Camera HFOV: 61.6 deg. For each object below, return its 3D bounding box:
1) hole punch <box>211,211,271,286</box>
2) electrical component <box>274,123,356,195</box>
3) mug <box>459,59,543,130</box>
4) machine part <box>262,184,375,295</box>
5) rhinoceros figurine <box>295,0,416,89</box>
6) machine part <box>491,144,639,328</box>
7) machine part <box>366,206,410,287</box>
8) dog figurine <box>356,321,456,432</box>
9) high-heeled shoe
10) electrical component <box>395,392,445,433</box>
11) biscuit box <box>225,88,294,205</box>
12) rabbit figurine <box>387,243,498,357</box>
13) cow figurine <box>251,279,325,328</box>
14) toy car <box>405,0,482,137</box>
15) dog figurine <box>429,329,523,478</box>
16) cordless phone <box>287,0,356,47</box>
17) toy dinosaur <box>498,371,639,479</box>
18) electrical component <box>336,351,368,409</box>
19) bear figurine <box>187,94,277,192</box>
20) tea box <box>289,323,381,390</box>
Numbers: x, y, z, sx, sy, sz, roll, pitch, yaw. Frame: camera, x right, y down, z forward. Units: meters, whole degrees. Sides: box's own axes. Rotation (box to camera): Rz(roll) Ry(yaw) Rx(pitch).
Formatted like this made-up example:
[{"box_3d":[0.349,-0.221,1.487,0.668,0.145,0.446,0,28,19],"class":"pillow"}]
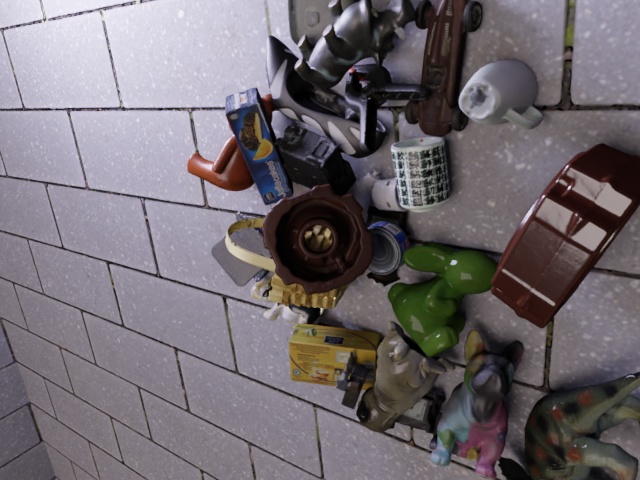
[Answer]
[{"box_3d":[-0.145,0.024,1.130,0.116,0.092,0.142,-42,77,13],"class":"hole punch"},{"box_3d":[-0.004,-0.123,0.914,0.115,0.058,0.134,29,163,33],"class":"electrical component"},{"box_3d":[0.233,-0.179,0.698,0.109,0.107,0.080,50,134,13],"class":"mug"},{"box_3d":[-0.002,-0.003,0.858,0.179,0.056,0.179,0,99,2],"class":"machine part"},{"box_3d":[0.048,-0.283,0.773,0.112,0.073,0.190,32,138,-32],"class":"rhinoceros figurine"},{"box_3d":[0.304,-0.008,0.653,0.087,0.201,0.200,37,129,24],"class":"machine part"},{"box_3d":[0.112,0.011,0.934,0.084,0.039,0.138,11,115,27],"class":"machine part"},{"box_3d":[0.115,0.250,0.908,0.190,0.172,0.121,-53,46,8],"class":"dog figurine"},{"box_3d":[0.006,-0.239,0.871,0.145,0.086,0.248,-16,109,49],"class":"high-heeled shoe"},{"box_3d":[0.164,0.307,0.995,0.119,0.047,0.075,3,72,36],"class":"electrical component"},{"box_3d":[-0.102,-0.157,0.936,0.059,0.063,0.202,-17,131,4],"class":"biscuit box"},{"box_3d":[0.203,0.073,0.858,0.170,0.121,0.159,-46,72,23],"class":"rabbit figurine"},{"box_3d":[-0.070,0.126,1.113,0.167,0.068,0.098,37,123,17],"class":"cow figurine"},{"box_3d":[0.171,-0.245,0.759,0.089,0.053,0.201,22,123,34],"class":"toy car"},{"box_3d":[0.260,0.260,0.880,0.109,0.191,0.219,16,88,13],"class":"dog figurine"},{"box_3d":[0.044,-0.357,0.792,0.184,0.089,0.146,15,118,29],"class":"cordless phone"},{"box_3d":[0.372,0.312,0.811,0.192,0.131,0.404,17,113,33],"class":"toy dinosaur"},{"box_3d":[0.056,0.248,0.952,0.045,0.102,0.078,21,108,9],"class":"electrical component"},{"box_3d":[-0.161,-0.194,1.009,0.132,0.120,0.195,33,125,29],"class":"bear figurine"},{"box_3d":[0.029,0.225,1.038,0.170,0.068,0.098,6,114,13],"class":"tea box"}]
